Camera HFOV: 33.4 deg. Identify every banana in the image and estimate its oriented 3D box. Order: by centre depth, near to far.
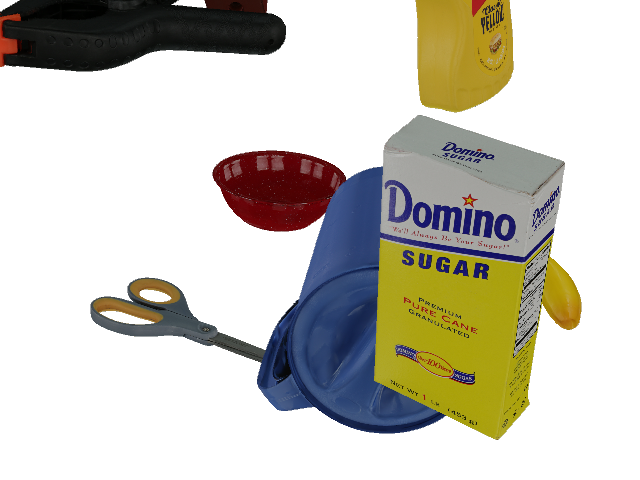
[{"bbox_3d":[0.197,0.032,1.049,0.069,0.037,0.198,-34,36,-20],"label":"banana"}]

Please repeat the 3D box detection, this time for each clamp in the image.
[{"bbox_3d":[-0.120,-0.137,0.646,0.171,0.039,0.120,-10,31,-30],"label":"clamp"}]

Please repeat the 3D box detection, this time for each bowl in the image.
[{"bbox_3d":[-0.051,-0.054,1.287,0.162,0.055,0.162,4,26,-2],"label":"bowl"}]

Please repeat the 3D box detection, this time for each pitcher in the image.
[{"bbox_3d":[0.041,0.036,0.835,0.149,0.145,0.242,11,24,-1],"label":"pitcher"}]

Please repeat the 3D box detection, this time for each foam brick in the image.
[{"bbox_3d":[-0.080,-0.240,0.953,0.053,0.051,0.078,-8,-41,6],"label":"foam brick"}]

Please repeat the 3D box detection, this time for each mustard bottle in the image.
[{"bbox_3d":[0.104,-0.198,0.782,0.058,0.191,0.096,18,40,35],"label":"mustard bottle"}]

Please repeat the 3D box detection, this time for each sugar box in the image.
[{"bbox_3d":[0.080,0.024,0.615,0.093,0.176,0.048,22,43,29],"label":"sugar box"}]

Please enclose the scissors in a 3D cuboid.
[{"bbox_3d":[-0.105,0.073,0.961,0.202,0.016,0.096,11,28,6],"label":"scissors"}]
